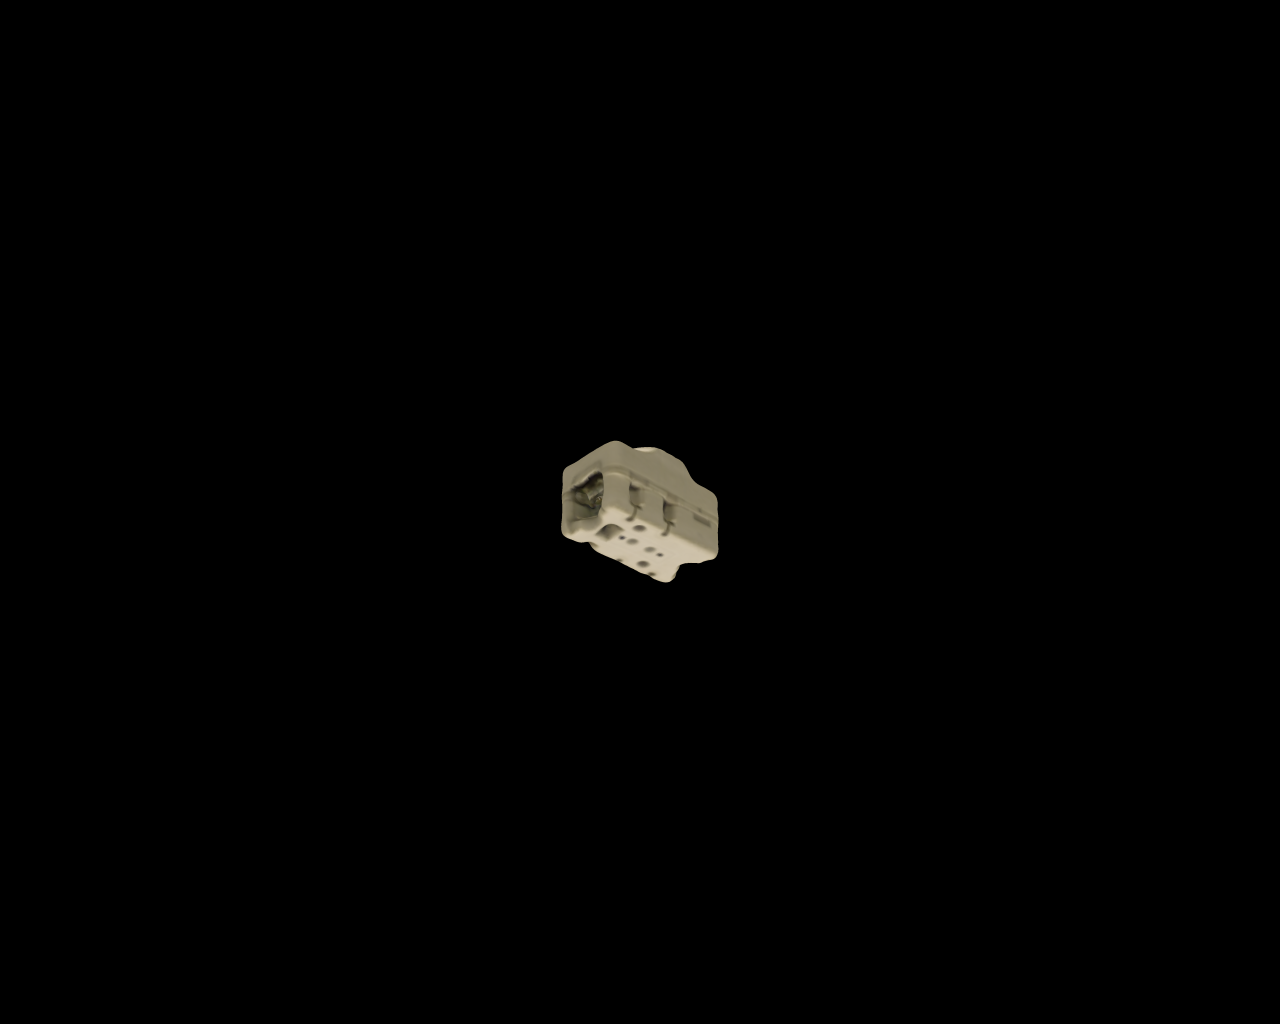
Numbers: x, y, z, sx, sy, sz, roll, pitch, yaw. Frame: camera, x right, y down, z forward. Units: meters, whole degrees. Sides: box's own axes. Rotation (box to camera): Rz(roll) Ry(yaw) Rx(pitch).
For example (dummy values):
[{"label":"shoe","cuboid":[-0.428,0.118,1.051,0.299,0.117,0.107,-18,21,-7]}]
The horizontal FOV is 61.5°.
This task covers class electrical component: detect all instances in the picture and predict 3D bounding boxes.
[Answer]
[{"label":"electrical component","cuboid":[0.001,-0.003,0.650,0.089,0.056,0.050,27,-41,-36]}]
